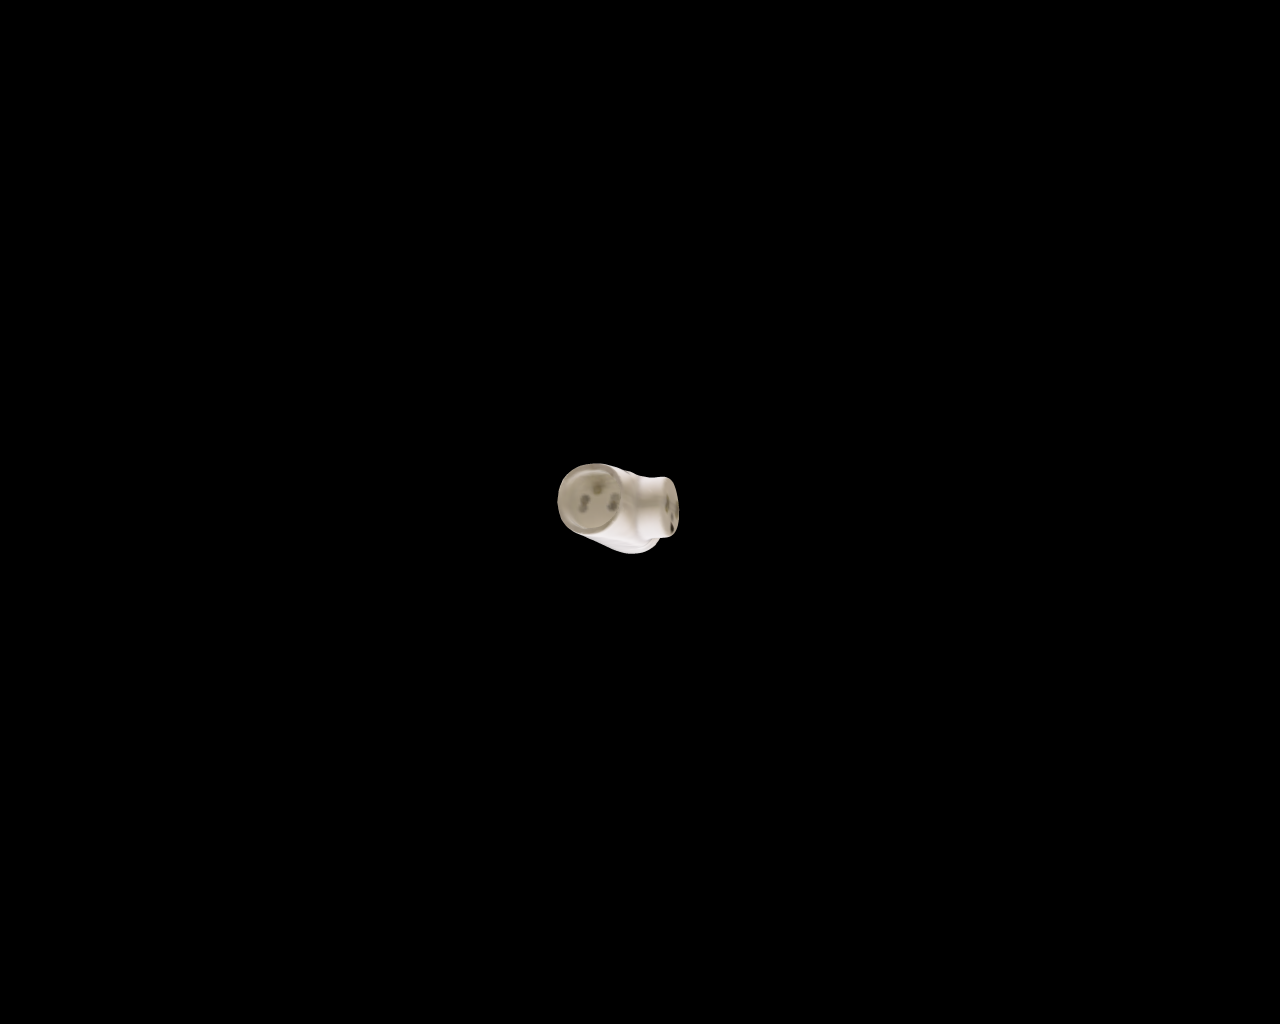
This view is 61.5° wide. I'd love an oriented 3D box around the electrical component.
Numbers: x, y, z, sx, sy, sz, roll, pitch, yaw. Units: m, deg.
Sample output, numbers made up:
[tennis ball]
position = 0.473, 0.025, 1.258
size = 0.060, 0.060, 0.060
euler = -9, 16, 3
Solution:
[electrical component]
position = 0.001, -0.003, 0.650
size = 0.079, 0.044, 0.077
euler = -4, -12, 19
